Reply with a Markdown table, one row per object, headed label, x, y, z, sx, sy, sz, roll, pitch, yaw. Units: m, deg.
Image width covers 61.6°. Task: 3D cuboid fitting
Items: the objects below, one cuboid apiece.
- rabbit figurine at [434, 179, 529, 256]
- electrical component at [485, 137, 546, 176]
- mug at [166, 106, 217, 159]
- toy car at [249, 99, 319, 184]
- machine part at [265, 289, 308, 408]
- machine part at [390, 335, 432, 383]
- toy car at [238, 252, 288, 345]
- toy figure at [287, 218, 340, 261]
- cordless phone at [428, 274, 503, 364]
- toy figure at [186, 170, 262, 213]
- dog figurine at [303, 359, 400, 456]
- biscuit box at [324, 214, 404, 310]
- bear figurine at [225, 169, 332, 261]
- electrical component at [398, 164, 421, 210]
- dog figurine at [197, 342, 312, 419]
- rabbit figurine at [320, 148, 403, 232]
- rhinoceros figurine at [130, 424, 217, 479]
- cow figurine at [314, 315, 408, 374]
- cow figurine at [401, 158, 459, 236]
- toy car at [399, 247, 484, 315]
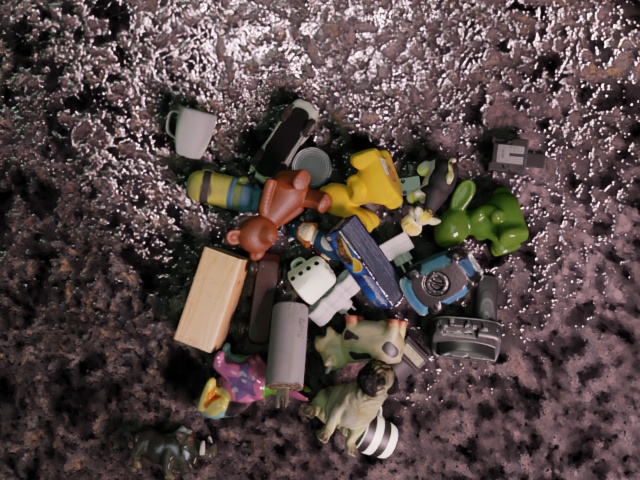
| label | x | y | z | sx | sy | sz | roll | pitch | yaw |
| --- | --- | --- | --- | --- | --- | --- | --- | --- | --- |
| rabbit figurine | 0.312 | -0.042 | 1.083 | 0.170 | 0.121 | 0.159 | -11 | 81 | 5 |
| electrical component | 0.408 | -0.169 | 1.112 | 0.119 | 0.048 | 0.074 | 11 | 91 | 9 |
| mug | -0.292 | -0.238 | 1.189 | 0.110 | 0.081 | 0.107 | 15 | 100 | 3 |
| toy car | -0.078 | -0.212 | 1.173 | 0.073 | 0.056 | 0.201 | 34 | 94 | 0 |
| machine part | -0.065 | 0.214 | 1.088 | 0.079 | 0.079 | 0.243 | 1 | 62 | 7 |
| machine part | 0.164 | 0.273 | 1.139 | 0.084 | 0.039 | 0.139 | 42 | 92 | -2 |
| toy car | -0.123 | 0.128 | 1.171 | 0.089 | 0.053 | 0.202 | 7 | 89 | -8 |
| toy figure | -0.002 | -0.004 | 1.158 | 0.155 | 0.057 | 0.064 | 24 | 54 | 9 |
| cordless phone | 0.304 | 0.157 | 1.112 | 0.147 | 0.088 | 0.184 | 5 | 78 | 9 |
| toy figure | -0.200 | -0.106 | 1.167 | 0.180 | 0.089 | 0.082 | 16 | 85 | 6 |
| dog figurine | 0.070 | 0.305 | 1.083 | 0.121 | 0.172 | 0.190 | 31 | 95 | -31 |
| biscuit box | 0.096 | 0.048 | 1.104 | 0.063 | 0.059 | 0.202 | -43 | 104 | -34 |
| bear figurine | -0.089 | -0.047 | 1.099 | 0.132 | 0.120 | 0.196 | 18 | 69 | 48 |
| electrical component | 0.186 | -0.114 | 1.151 | 0.063 | 0.021 | 0.094 | -8 | 88 | 8 |
| dog figurine | -0.130 | 0.314 | 1.142 | 0.219 | 0.108 | 0.191 | 19 | 88 | 5 |
| rabbit figurine | 0.082 | -0.097 | 1.135 | 0.173 | 0.122 | 0.162 | -20 | 96 | 20 |
| rhinoceros figurine | -0.321 | 0.461 | 1.185 | 0.190 | 0.073 | 0.112 | 8 | 79 | 9 |
| cow figurine | 0.080 | 0.220 | 1.121 | 0.195 | 0.085 | 0.127 | -1 | 77 | 24 |
| cow figurine | 0.227 | -0.086 | 1.087 | 0.068 | 0.098 | 0.167 | 27 | 77 | -19 |
| toy car | 0.246 | 0.072 | 1.097 | 0.162 | 0.103 | 0.109 | -34 | 96 | 15 |
